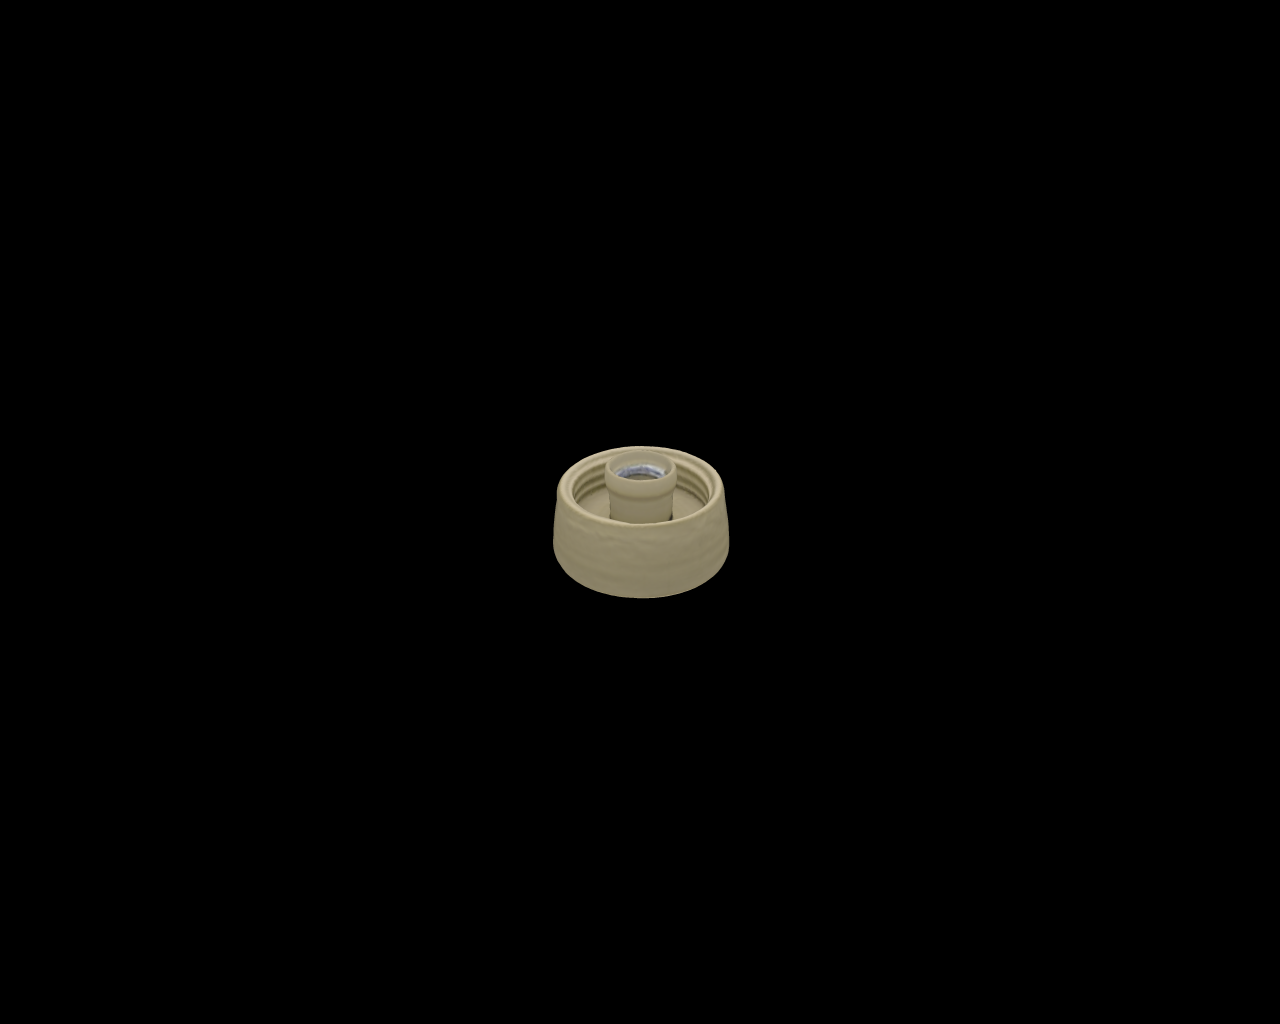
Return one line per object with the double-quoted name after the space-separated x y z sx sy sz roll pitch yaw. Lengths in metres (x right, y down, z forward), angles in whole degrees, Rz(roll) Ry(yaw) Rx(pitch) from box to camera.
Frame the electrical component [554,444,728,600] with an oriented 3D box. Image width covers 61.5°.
0.001 -0.003 0.650 0.108 0.060 0.108 0 31 0 "electrical component"
